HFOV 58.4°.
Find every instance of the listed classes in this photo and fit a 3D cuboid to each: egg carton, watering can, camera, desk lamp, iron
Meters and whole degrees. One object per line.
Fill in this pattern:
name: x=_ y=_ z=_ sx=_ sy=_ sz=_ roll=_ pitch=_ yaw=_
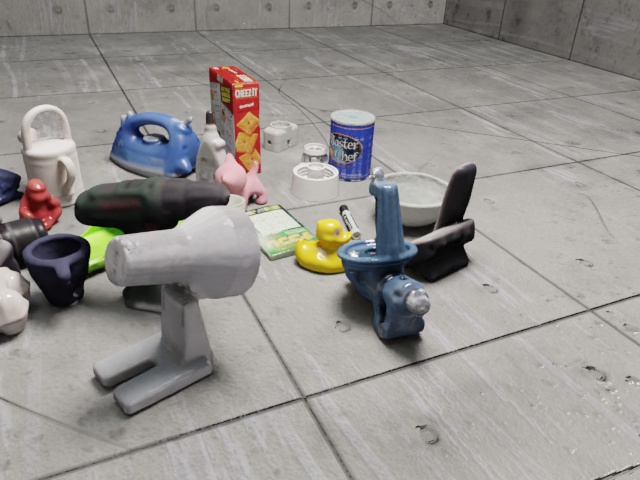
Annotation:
egg carton: x=-0.483 y=0.093 z=0.793 sx=0.150 sy=0.069 sz=0.107 roll=-8 pitch=31 yaw=-19
watering can: x=-0.537 y=-0.171 z=1.128 sx=0.172 sy=0.194 sz=0.101 roll=12 pitch=31 yaw=15
camera: x=-0.504 y=0.008 z=0.910 sx=0.137 sy=0.101 sz=0.142 roll=-21 pitch=37 yaw=-36
desk lamp: x=-0.178 y=0.072 z=0.713 sx=0.204 sy=0.214 sz=0.117 roll=-24 pitch=39 yaw=-39
iron: x=-0.382 y=-0.230 z=1.300 sx=0.257 sy=0.141 sz=0.119 roll=14 pitch=31 yaw=18

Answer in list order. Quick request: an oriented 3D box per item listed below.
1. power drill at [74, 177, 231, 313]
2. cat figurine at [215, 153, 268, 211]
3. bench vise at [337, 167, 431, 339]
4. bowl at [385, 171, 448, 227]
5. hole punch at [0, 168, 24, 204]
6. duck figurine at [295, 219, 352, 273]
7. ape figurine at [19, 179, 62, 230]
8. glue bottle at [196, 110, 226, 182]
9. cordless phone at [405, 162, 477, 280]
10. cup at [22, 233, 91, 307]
power drill: x=-0.237 y=0.001 z=0.838 sx=0.229 sy=0.208 sz=0.075 roll=7 pitch=30 yaw=7
cat figurine: x=-0.163 y=-0.119 z=1.151 sx=0.067 sy=0.118 sz=0.128 roll=21 pitch=34 yaw=29
bench vise: x=0.110 y=0.017 z=0.832 sx=0.122 sy=0.220 sz=0.206 roll=-20 pitch=37 yaw=-34
bowl: x=0.184 y=-0.072 z=1.144 sx=0.167 sy=0.075 sz=0.167 roll=2 pitch=29 yaw=-1
hole punch: x=-0.662 y=-0.122 z=1.135 sx=0.108 sy=0.091 sz=0.101 roll=14 pitch=31 yaw=19
duck figurine: x=0.009 y=0.004 z=0.982 sx=0.104 sy=0.086 sz=0.077 roll=6 pitch=30 yaw=6
ape figurine: x=-0.517 y=-0.067 z=1.050 sx=0.078 sy=0.092 sz=0.075 roll=-21 pitch=37 yaw=-36
glue bottle: x=-0.228 y=-0.188 z=1.209 sx=0.078 sy=0.173 sz=0.037 roll=16 pitch=32 yaw=22
cordless phone: x=0.204 y=-0.039 z=0.975 sx=0.148 sy=0.185 sz=0.093 roll=-24 pitch=39 yaw=-38
cup: x=-0.378 y=0.056 z=0.843 sx=0.092 sy=0.095 sz=0.117 roll=-14 pitch=34 yaw=-27
